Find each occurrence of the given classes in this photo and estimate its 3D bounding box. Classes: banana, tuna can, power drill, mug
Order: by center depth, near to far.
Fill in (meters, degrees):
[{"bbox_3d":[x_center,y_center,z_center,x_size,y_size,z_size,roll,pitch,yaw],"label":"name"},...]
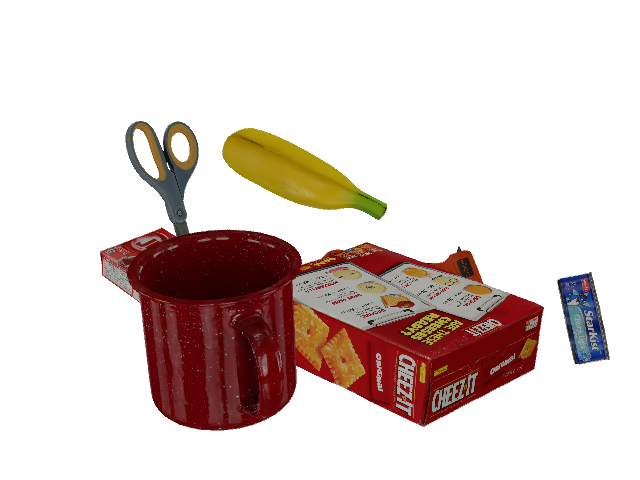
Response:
[{"bbox_3d":[-0.049,0.053,0.572,0.093,0.081,0.117,-15,27,-26],"label":"mug"},{"bbox_3d":[-0.033,-0.052,0.779,0.069,0.037,0.198,38,-5,-36],"label":"banana"},{"bbox_3d":[0.253,0.075,1.027,0.034,0.086,0.086,-12,-3,12],"label":"tuna can"},{"bbox_3d":[0.090,0.063,1.223,0.187,0.057,0.184,-1,28,-2],"label":"power drill"}]

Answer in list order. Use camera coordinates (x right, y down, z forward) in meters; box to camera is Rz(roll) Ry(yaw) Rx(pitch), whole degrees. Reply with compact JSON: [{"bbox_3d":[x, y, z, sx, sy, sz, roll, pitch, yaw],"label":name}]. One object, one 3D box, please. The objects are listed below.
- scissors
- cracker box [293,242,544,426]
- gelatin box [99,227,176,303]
[{"bbox_3d":[-0.147,-0.044,1.172,0.016,0.202,0.096,-14,17,48],"label":"scissors"},{"bbox_3d":[0.064,0.077,0.960,0.214,0.072,0.163,21,27,40],"label":"cracker box"},{"bbox_3d":[-0.148,0.026,0.982,0.073,0.030,0.089,-24,41,-39],"label":"gelatin box"}]
